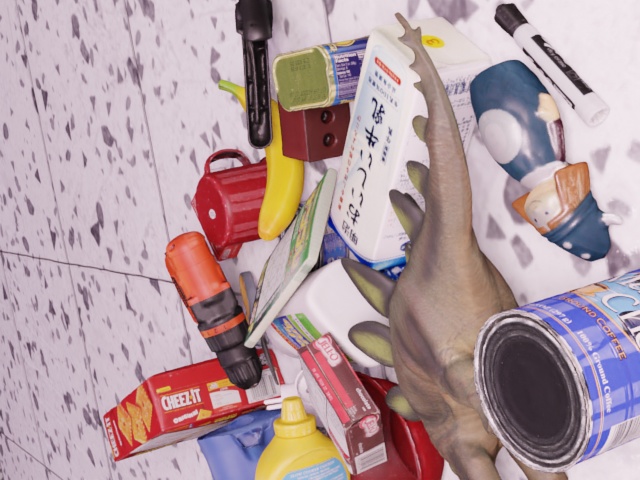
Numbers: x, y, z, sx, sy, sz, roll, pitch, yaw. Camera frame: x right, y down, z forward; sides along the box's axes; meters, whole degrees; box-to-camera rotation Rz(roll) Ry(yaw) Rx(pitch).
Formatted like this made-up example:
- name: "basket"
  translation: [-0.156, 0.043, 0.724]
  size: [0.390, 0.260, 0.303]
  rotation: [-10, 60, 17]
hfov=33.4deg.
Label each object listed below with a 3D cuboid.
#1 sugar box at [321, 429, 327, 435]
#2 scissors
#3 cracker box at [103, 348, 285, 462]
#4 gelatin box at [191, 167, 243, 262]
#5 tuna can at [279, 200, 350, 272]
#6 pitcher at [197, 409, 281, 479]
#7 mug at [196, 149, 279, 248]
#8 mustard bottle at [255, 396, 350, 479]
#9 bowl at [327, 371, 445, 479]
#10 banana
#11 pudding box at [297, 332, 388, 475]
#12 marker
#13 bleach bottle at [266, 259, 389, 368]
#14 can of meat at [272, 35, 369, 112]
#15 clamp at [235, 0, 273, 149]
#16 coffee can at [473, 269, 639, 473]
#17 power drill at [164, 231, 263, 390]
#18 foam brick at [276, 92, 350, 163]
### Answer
- name: "sugar box"
  translation: [0.017, 0.288, 1.109]
  size: [0.048, 0.093, 0.176]
  rotation: [-11, 93, 60]
- name: "scissors"
  translation: [-0.067, 0.118, 1.204]
  size: [0.202, 0.016, 0.096]
  rotation: [-109, 14, -47]
- name: "cracker box"
  translation: [-0.158, 0.202, 1.303]
  size: [0.214, 0.163, 0.072]
  rotation: [-38, 67, 58]
- name: "gelatin box"
  translation: [-0.119, -0.030, 1.271]
  size: [0.089, 0.030, 0.073]
  rotation: [64, 149, 21]
- name: "tuna can"
  translation: [-0.007, 0.001, 1.086]
  size: [0.086, 0.033, 0.086]
  rotation: [32, 129, 51]
- name: "pitcher"
  translation: [-0.035, 0.306, 1.190]
  size: [0.145, 0.148, 0.243]
  rotation: [-23, 85, 45]
- name: "mug"
  translation: [-0.086, -0.049, 1.154]
  size: [0.117, 0.081, 0.093]
  rotation: [65, 149, 19]
- name: "mustard bottle"
  translation: [-0.014, 0.244, 1.024]
  size: [0.058, 0.096, 0.191]
  rotation: [6, 105, 59]
- name: "bowl"
  translation: [0.069, 0.196, 1.015]
  size: [0.162, 0.055, 0.162]
  rotation: [32, 129, 51]
- name: "banana"
  translation: [-0.050, -0.084, 1.078]
  size: [0.037, 0.069, 0.198]
  rotation: [99, 156, -57]
- name: "pudding box"
  translation: [0.021, 0.147, 0.945]
  size: [0.090, 0.039, 0.113]
  rotation: [58, 167, 32]
- name: "marker"
  translation: [0.161, -0.127, 0.753]
  size: [0.121, 0.020, 0.020]
  rotation: [57, 146, 30]
- name: "bleach bottle"
  translation: [0.000, 0.086, 1.062]
  size: [0.102, 0.068, 0.251]
  rotation: [44, 161, -4]
- name: "can of meat"
  translation: [0.018, -0.145, 0.929]
  size: [0.102, 0.083, 0.057]
  rotation: [3, 106, 60]
- name: "clamp"
  translation: [-0.063, -0.215, 1.016]
  size: [0.165, 0.036, 0.210]
  rotation: [98, 168, -64]
- name: "coffee can"
  translation: [0.184, 0.077, 0.677]
  size: [0.103, 0.140, 0.103]
  rotation: [33, 130, 51]
- name: "power drill"
  translation: [-0.123, 0.072, 1.215]
  size: [0.184, 0.057, 0.188]
  rotation: [68, 170, -9]
- name: "foam brick"
  translation: [-0.005, -0.118, 1.013]
  size: [0.051, 0.052, 0.078]
  rotation: [19, 119, 58]
